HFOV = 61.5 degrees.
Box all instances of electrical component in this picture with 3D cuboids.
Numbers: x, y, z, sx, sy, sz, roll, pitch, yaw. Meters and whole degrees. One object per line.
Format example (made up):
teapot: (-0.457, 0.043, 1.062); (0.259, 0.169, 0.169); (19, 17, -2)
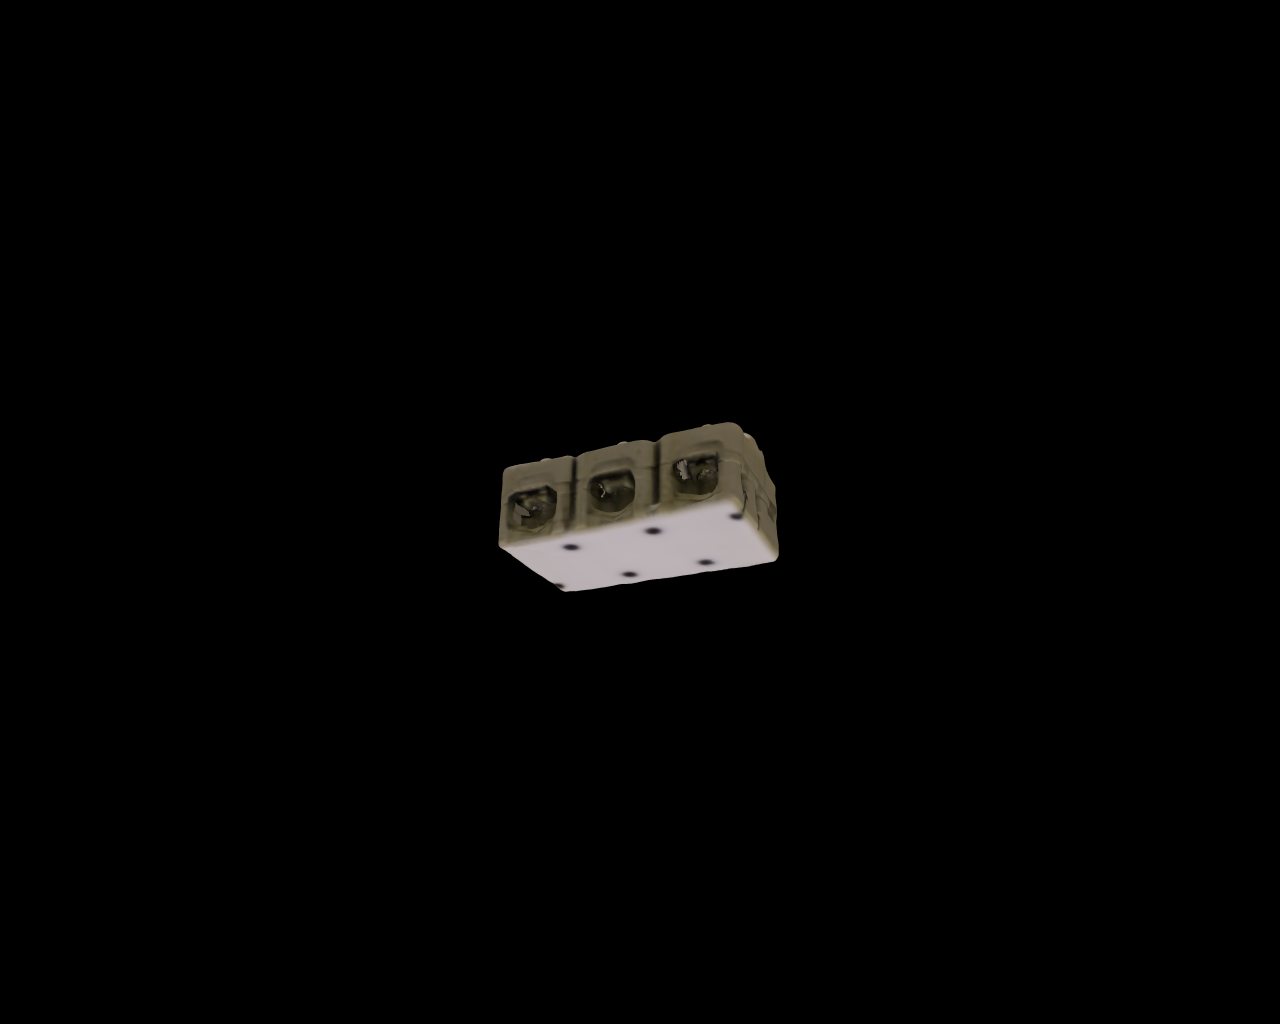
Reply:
electrical component: (0.001, -0.003, 0.650); (0.150, 0.062, 0.089); (-10, -28, 20)
